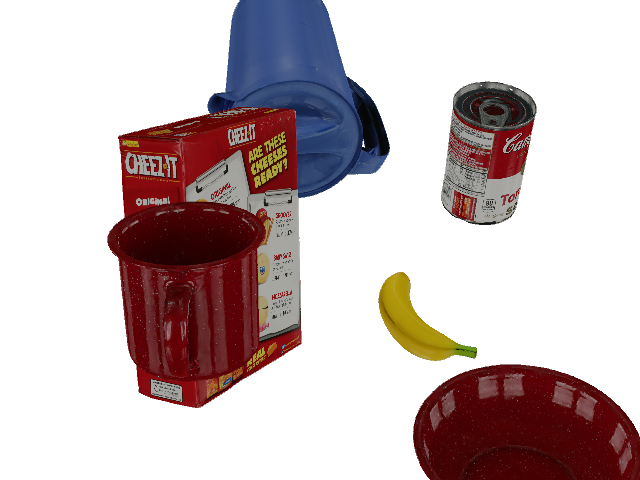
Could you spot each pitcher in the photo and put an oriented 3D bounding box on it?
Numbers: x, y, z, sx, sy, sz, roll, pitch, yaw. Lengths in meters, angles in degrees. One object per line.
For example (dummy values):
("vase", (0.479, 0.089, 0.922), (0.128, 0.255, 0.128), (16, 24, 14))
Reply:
("pitcher", (-0.025, -0.160, 1.081), (0.145, 0.149, 0.243), (-18, 39, 10))

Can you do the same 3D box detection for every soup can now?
("soup can", (0.139, -0.072, 0.896), (0.068, 0.102, 0.068), (2, 40, -1))

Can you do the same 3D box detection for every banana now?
("banana", (0.103, 0.088, 1.215), (0.069, 0.037, 0.198), (6, 23, -24))

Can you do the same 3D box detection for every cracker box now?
("cracker box", (-0.085, 0.007, 0.878), (0.072, 0.214, 0.163), (6, 17, 29))

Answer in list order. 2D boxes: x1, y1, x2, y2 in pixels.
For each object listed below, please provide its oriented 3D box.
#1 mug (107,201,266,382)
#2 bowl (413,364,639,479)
("mug", (-0.078, 0.037, 0.635), (0.093, 0.081, 0.117), (-1, 26, -2))
("bowl", (0.147, 0.162, 0.772), (0.162, 0.055, 0.162), (-1, 35, 0))
